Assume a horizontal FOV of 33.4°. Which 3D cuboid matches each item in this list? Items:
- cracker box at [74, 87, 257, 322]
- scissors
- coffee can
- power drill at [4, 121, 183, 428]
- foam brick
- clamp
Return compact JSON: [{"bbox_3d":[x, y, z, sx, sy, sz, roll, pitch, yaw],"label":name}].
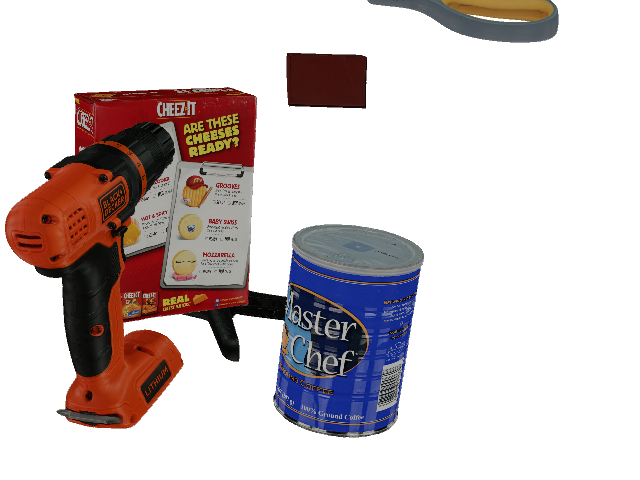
[{"bbox_3d":[-0.151,-0.036,1.030,0.163,0.214,0.072,-7,19,-30],"label":"cracker box"},{"bbox_3d":[0.054,-0.159,0.650,0.202,0.016,0.096,20,44,25],"label":"scissors"},{"bbox_3d":[0.021,0.069,0.844,0.103,0.140,0.103,7,18,-2],"label":"coffee can"},{"bbox_3d":[-0.145,0.023,0.758,0.057,0.188,0.184,3,26,21],"label":"power drill"},{"bbox_3d":[0.005,-0.159,1.060,0.078,0.051,0.053,1,12,-4],"label":"foam brick"},{"bbox_3d":[-0.113,0.074,1.192,0.210,0.036,0.164,19,23,29],"label":"clamp"}]
